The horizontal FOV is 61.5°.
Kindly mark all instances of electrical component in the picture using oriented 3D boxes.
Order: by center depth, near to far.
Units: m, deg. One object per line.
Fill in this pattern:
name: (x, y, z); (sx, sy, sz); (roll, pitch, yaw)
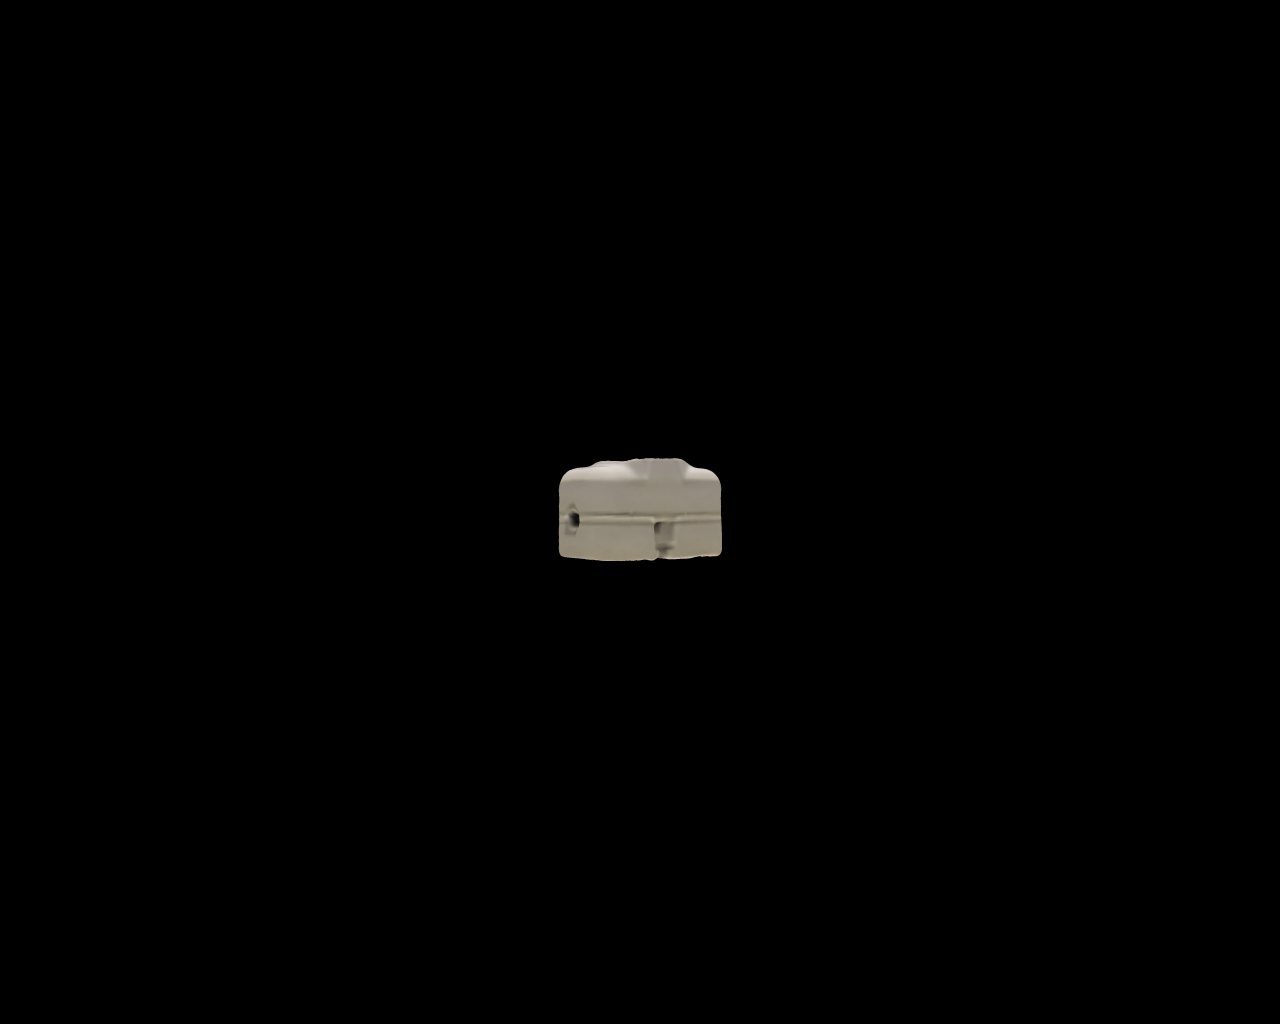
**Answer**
electrical component: (0.001, -0.003, 0.650); (0.095, 0.059, 0.053); (0, 0, -32)
